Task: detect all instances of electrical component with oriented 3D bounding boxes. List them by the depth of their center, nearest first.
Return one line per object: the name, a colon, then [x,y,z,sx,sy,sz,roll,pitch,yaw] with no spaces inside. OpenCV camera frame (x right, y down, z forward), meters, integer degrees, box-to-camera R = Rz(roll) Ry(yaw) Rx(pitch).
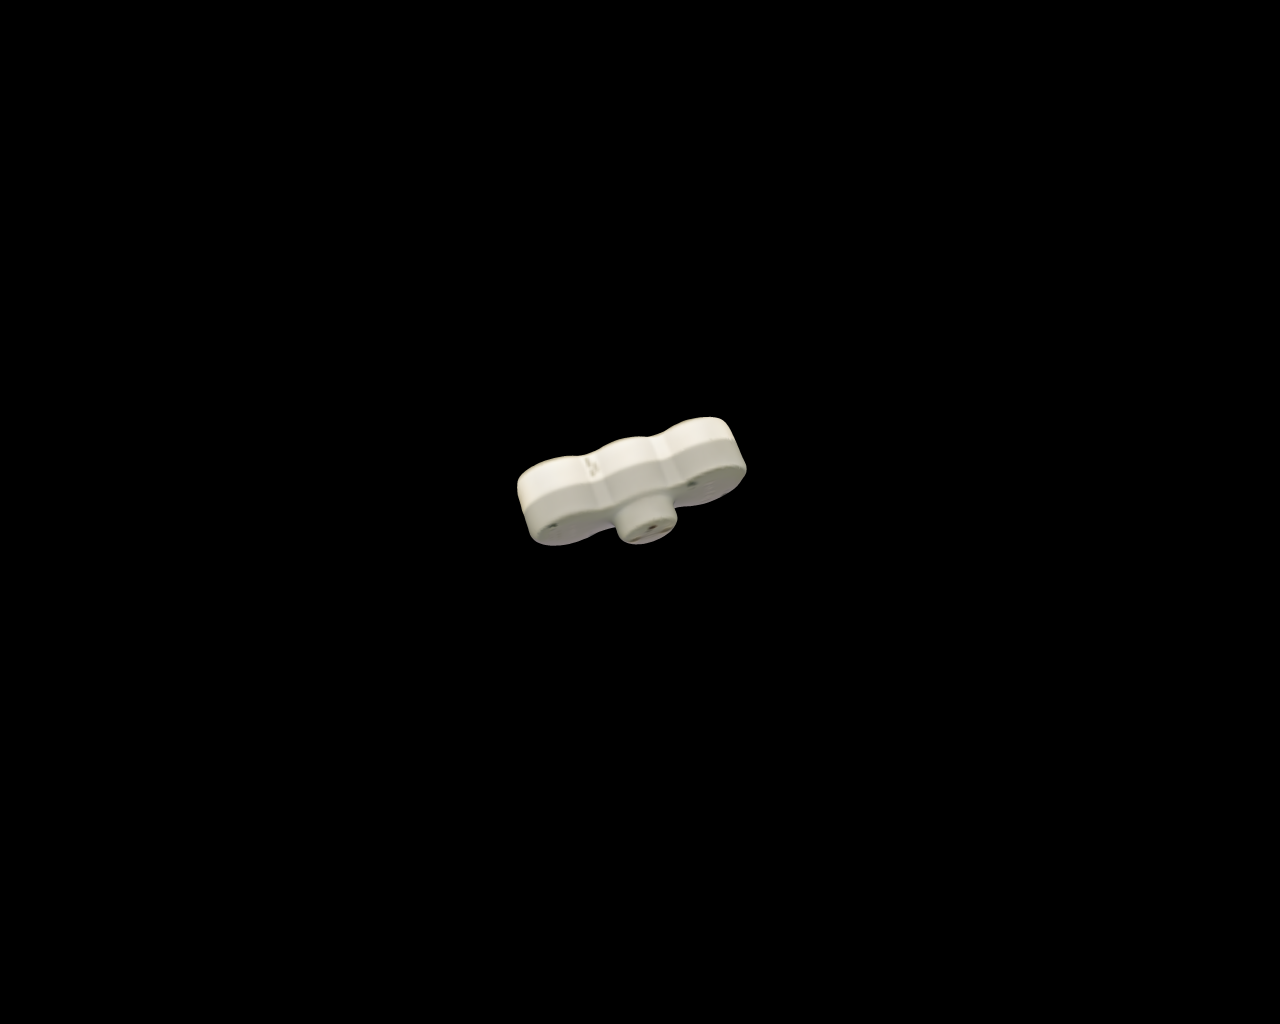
electrical component: [0.001,-0.003,0.650,0.138,0.074,0.052,-17,-22,-7]
